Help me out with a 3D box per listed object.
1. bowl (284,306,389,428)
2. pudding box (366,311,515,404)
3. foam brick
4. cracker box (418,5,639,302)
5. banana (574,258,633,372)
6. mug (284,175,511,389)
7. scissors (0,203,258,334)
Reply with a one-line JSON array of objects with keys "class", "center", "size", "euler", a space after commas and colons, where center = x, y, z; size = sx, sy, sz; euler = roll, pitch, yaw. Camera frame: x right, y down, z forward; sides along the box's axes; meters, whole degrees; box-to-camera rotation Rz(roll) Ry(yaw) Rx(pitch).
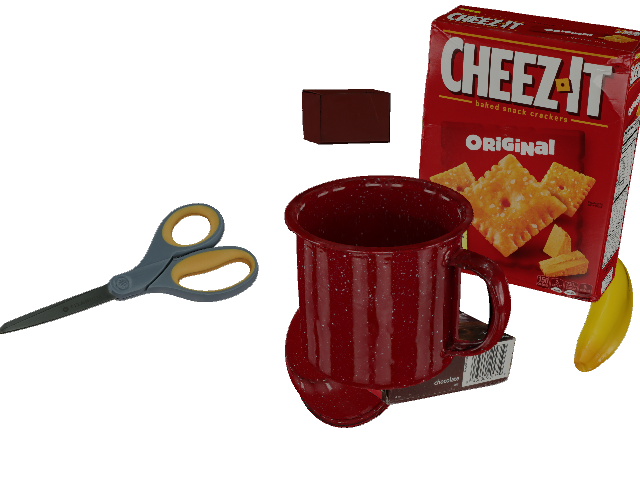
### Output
[{"class": "bowl", "center": [0.016, 0.102, 1.063], "size": [0.162, 0.162, 0.055], "euler": [0, -17, 44]}, {"class": "pudding box", "center": [0.069, 0.078, 0.772], "size": [0.113, 0.039, 0.090], "euler": [-4, 17, -32]}, {"class": "foam brick", "center": [0.026, -0.125, 1.074], "size": [0.078, 0.051, 0.053], "euler": [-3, 13, -20]}, {"class": "cracker box", "center": [0.167, -0.069, 0.868], "size": [0.164, 0.214, 0.072], "euler": [14, 29, 24]}, {"class": "banana", "center": [0.262, 0.055, 1.009], "size": [0.070, 0.037, 0.197], "euler": [-28, 24, 18]}, {"class": "mug", "center": [0.040, 0.024, 0.534], "size": [0.117, 0.081, 0.093], "euler": [13, 29, 28]}, {"class": "scissors", "center": [-0.149, 0.019, 0.829], "size": [0.201, 0.096, 0.016], "euler": [-6, -31, -14]}]
